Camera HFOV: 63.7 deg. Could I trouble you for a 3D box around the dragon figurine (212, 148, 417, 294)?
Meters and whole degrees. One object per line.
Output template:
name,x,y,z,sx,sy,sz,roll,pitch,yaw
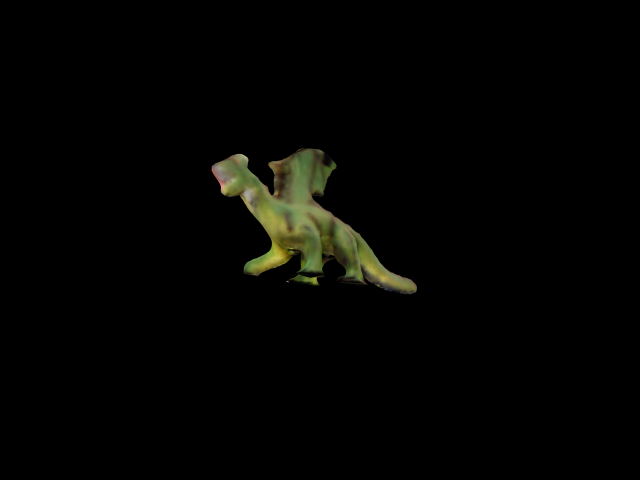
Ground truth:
dragon figurine,0.003,-0.043,0.850,0.409,0.246,0.121,12,-21,-36
